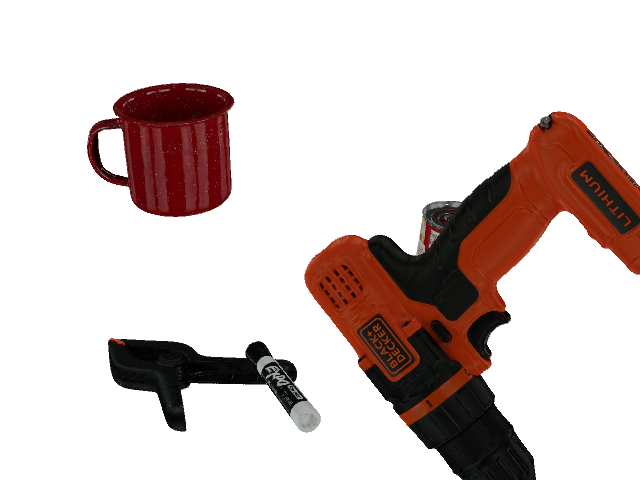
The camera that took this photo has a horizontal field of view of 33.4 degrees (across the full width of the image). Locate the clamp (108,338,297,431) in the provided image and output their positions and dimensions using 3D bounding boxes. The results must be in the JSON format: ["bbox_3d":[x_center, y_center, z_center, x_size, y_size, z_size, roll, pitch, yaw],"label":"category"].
[{"bbox_3d":[-0.152,0.138,1.085,0.210,0.036,0.164,9,17,33],"label":"clamp"}]

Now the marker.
[{"bbox_3d":[-0.032,0.111,0.831,0.020,0.020,0.121,0,21,-25],"label":"marker"}]

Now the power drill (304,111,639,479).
[{"bbox_3d":[0.108,0.035,0.597,0.188,0.184,0.057,-40,-4,16],"label":"power drill"}]

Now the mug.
[{"bbox_3d":[-0.124,-0.070,0.840,0.117,0.081,0.093,-3,27,-4],"label":"mug"}]

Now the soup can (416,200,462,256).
[{"bbox_3d":[0.117,0.025,0.948,0.068,0.102,0.068,5,24,-3],"label":"soup can"}]
